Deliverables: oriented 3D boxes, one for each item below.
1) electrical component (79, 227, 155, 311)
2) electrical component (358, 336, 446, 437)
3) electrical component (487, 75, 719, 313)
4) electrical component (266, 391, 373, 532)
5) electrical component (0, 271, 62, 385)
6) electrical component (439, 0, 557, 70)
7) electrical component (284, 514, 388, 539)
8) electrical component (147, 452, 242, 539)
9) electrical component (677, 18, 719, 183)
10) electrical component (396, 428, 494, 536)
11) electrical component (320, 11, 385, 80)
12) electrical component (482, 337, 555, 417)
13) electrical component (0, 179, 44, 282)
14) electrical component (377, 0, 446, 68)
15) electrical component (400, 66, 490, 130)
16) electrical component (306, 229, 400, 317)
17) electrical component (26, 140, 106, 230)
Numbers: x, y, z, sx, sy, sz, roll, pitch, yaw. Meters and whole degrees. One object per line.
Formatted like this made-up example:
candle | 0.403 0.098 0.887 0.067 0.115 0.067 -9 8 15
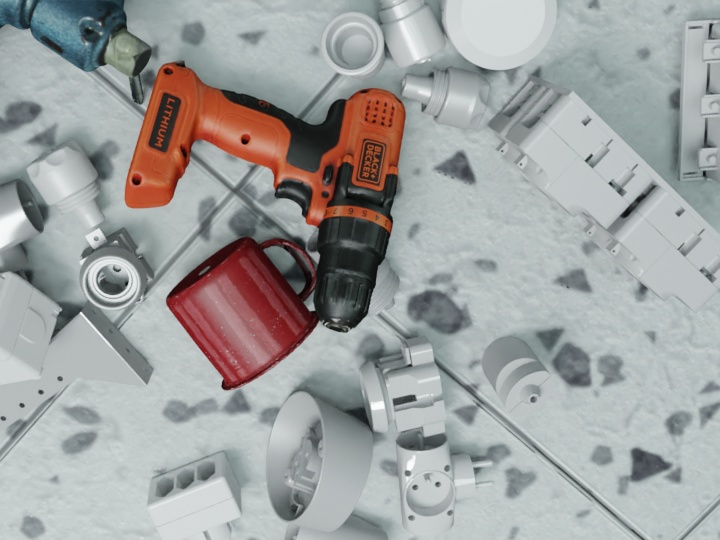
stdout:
electrical component | -0.182 0.002 0.798 0.048 0.055 0.066 -29 107 2
electrical component | 0.032 0.096 0.850 0.057 0.058 0.078 -12 107 -6
electrical component | 0.185 -0.055 0.799 0.186 0.105 0.060 40 98 -15
electrical component | -0.035 0.152 0.839 0.064 0.099 0.099 24 102 -19
electrical component | -0.276 0.044 0.774 0.096 0.061 0.061 -12 143 27
electrical component | 0.098 -0.187 0.779 0.080 0.051 0.080 -2 106 -6
electrical component | -0.027 0.242 0.892 0.077 0.043 0.079 21 103 -12
electrical component | -0.126 0.199 0.866 0.066 0.047 0.076 -21 108 -1
electrical component | 0.286 -0.127 0.813 0.079 0.063 0.121 -5 107 -6
electrical component | 0.071 0.172 0.883 0.079 0.044 0.077 -6 107 -5
electrical component | -0.002 -0.157 0.768 0.044 0.065 0.044 0 93 7
electrical component | 0.126 0.086 0.846 0.043 0.081 0.043 -2 106 -6
electrical component | -0.269 -0.016 0.788 0.077 0.044 0.079 -22 108 0
electrical component | 0.032 -0.183 0.778 0.040 0.040 0.078 -26 108 1
electrical component | 0.062 -0.130 0.795 0.062 0.043 0.043 12 104 -9
electrical component | 0.000 0.000 0.824 0.043 0.043 0.081 -38 115 5
electrical component | -0.210 -0.059 0.783 0.043 0.043 0.062 -29 108 2
